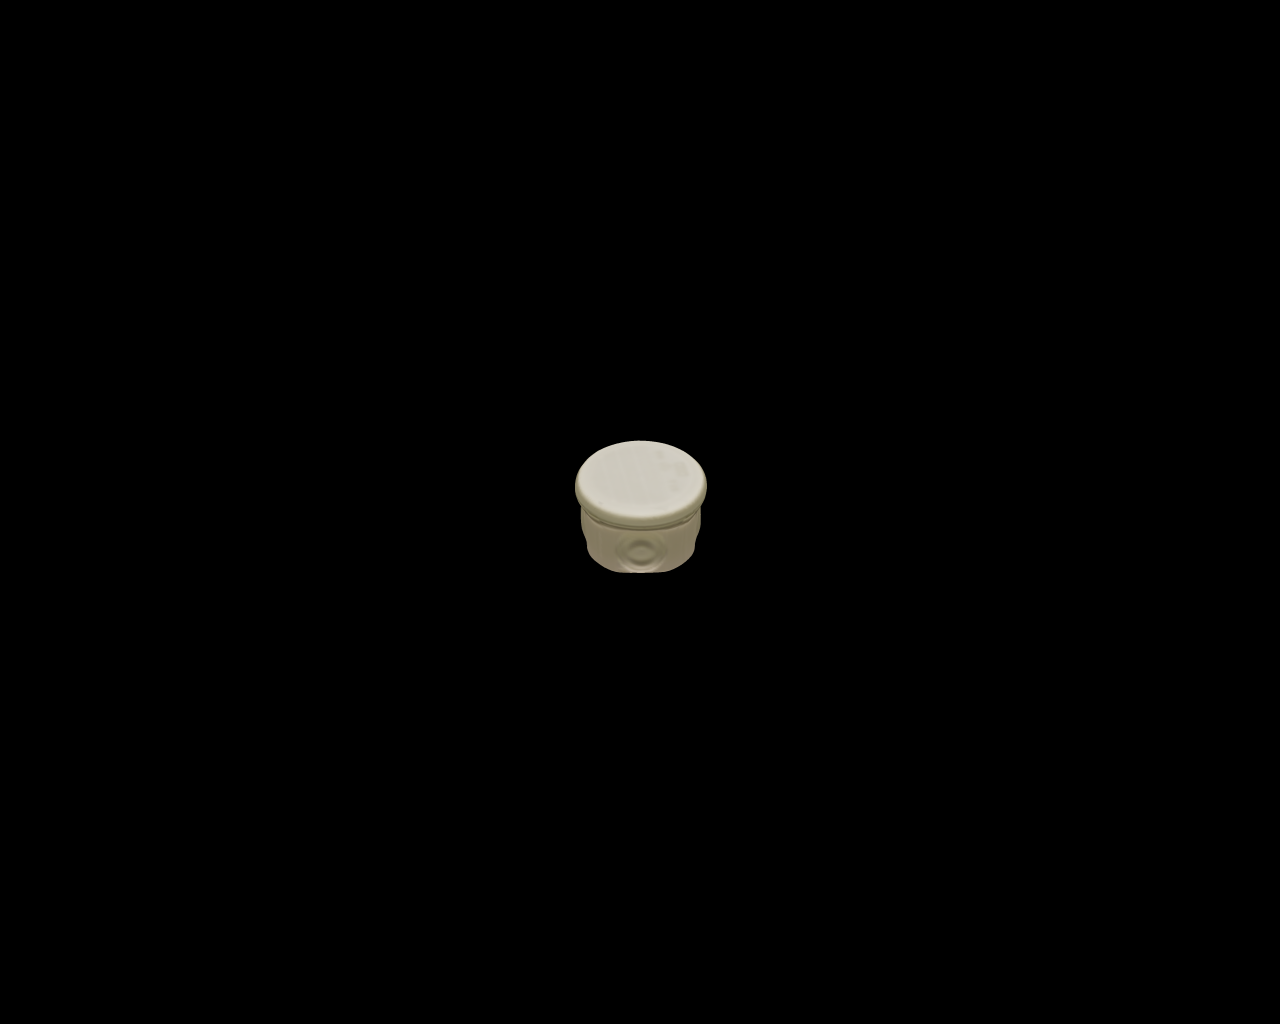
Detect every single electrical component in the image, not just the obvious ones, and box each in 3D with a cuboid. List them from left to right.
[{"bbox_3d":[0.001,-0.003,0.650,0.080,0.050,0.080,0,39,0],"label":"electrical component"}]
